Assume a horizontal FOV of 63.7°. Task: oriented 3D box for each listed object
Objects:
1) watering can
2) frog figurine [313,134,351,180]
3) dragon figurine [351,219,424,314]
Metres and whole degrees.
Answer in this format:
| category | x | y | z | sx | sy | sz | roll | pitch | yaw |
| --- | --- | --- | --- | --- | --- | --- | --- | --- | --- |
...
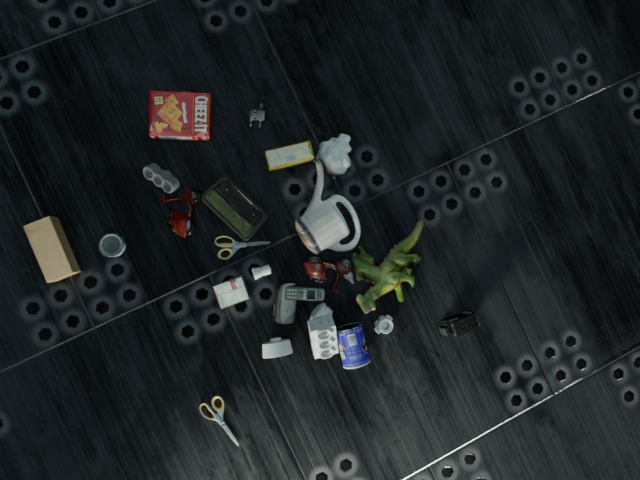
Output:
| category | x | y | z | sx | sy | sz | roll | pitch | yaw |
| --- | --- | --- | --- | --- | --- | --- | --- | --- | --- |
| watering can | 0.006 | -0.094 | 1.870 | 0.225 | 0.104 | 0.344 | -33 | 103 | -8 |
| frog figurine | 0.063 | -0.318 | 1.897 | 0.138 | 0.122 | 0.159 | 42 | 95 | 15 |
| dragon figurine | 0.237 | 0.084 | 1.910 | 0.243 | 0.120 | 0.417 | 16 | 69 | -1 |
